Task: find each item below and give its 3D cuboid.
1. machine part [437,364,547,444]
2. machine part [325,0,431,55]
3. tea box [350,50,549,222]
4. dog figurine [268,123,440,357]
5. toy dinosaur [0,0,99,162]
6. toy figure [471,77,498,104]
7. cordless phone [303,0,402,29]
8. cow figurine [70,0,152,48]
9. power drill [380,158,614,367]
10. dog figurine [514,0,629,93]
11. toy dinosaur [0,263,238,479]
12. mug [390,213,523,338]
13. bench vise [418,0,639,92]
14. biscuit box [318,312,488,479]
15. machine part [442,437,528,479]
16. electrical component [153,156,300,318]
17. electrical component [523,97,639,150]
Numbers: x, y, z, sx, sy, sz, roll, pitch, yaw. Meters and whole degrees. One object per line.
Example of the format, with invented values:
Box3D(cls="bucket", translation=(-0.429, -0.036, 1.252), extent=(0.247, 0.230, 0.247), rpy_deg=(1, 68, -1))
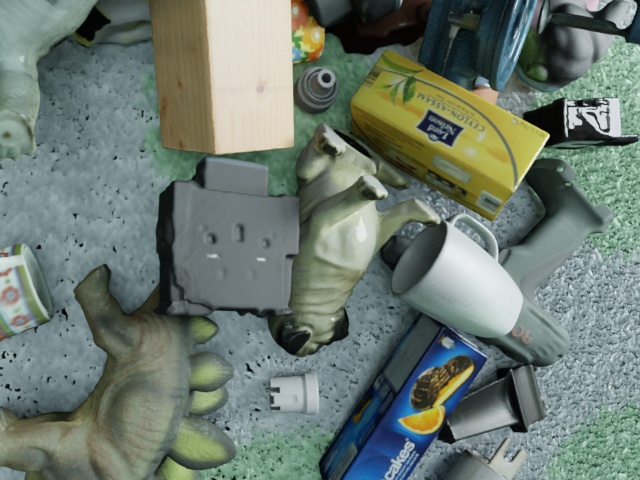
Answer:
Box3D(cls="machine part", translation=(0.187, 0.185, 0.593), extent=(0.139, 0.039, 0.084), rpy_deg=(-12, 97, -16))
Box3D(cls="machine part", translation=(0.056, -0.285, 0.557), extent=(0.179, 0.056, 0.179), rpy_deg=(0, 89, -13))
Box3D(cls="tea box", translation=(0.117, -0.098, 0.519), extent=(0.170, 0.098, 0.068), rpy_deg=(34, 81, 12))
Box3D(cls="dog figurine", translation=(-0.003, -0.002, 0.530), extent=(0.121, 0.172, 0.190), rpy_deg=(26, 115, -29))
Box3D(cls="toy dinosaur", translation=(-0.212, -0.203, 0.397), extent=(0.405, 0.192, 0.131), rpy_deg=(-42, 140, 1))
Box3D(cls="toy figure", translation=(0.167, -0.171, 0.584), extent=(0.064, 0.058, 0.154), rpy_deg=(-7, 96, -8))
Box3D(cls="cordless phone", translation=(0.045, -0.273, 0.429), extent=(0.089, 0.184, 0.146), rpy_deg=(-35, 96, -33))
Box3D(cls="cow figurine", translation=(-0.202, -0.263, 0.488), extent=(0.098, 0.068, 0.167), rpy_deg=(-15, 92, -9))
Box3D(cls="power drill", translation=(0.204, 0.011, 0.579), extent=(0.232, 0.086, 0.207), rpy_deg=(41, 75, -9))
Box3D(cls="dog figurine", translation=(0.213, -0.287, 0.575), extent=(0.219, 0.108, 0.191), rpy_deg=(30, 85, -8))
Box3D(cls="toy dinosaur", translation=(-0.191, 0.189, 0.460), extent=(0.198, 0.105, 0.471), rpy_deg=(32, 80, -12))
Box3D(cls="mug", translation=(0.135, 0.035, 0.503), extent=(0.107, 0.081, 0.109), rpy_deg=(37, 59, -11))
Box3D(cls="bench vise", translation=(0.191, -0.224, 0.466), extent=(0.241, 0.129, 0.223), rpy_deg=(22, 113, 20))
Box3D(cls="biscuit box", translation=(0.079, 0.175, 0.537), extent=(0.063, 0.059, 0.202), rpy_deg=(33, 92, -13))
Box3D(cls="machine part", translation=(0.132, 0.309, 0.556), extent=(0.079, 0.079, 0.243), rpy_deg=(43, 81, -10))
Box3D(cls="electrical component", translation=(-0.079, -0.001, 0.457), extent=(0.115, 0.058, 0.134), rpy_deg=(4, 81, -30))
Box3D(cls="electrical component", translation=(0.302, -0.130, 0.608), extent=(0.119, 0.075, 0.047), rpy_deg=(-4, 91, -10))
